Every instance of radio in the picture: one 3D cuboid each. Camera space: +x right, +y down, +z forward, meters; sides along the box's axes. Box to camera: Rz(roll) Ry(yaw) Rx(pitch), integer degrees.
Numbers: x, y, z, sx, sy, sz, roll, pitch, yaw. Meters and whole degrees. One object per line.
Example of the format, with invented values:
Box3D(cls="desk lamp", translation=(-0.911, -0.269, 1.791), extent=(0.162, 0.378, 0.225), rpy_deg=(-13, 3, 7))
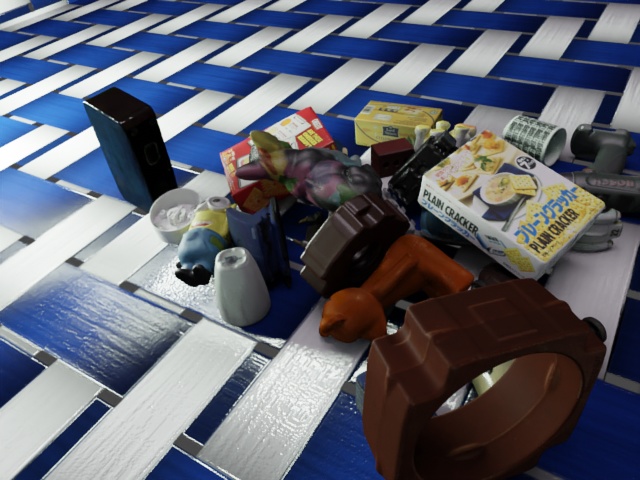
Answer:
Box3D(cls="radio", translation=(-0.351, -0.162, 1.024), extent=(0.131, 0.229, 0.073), rpy_deg=(27, 54, 30))

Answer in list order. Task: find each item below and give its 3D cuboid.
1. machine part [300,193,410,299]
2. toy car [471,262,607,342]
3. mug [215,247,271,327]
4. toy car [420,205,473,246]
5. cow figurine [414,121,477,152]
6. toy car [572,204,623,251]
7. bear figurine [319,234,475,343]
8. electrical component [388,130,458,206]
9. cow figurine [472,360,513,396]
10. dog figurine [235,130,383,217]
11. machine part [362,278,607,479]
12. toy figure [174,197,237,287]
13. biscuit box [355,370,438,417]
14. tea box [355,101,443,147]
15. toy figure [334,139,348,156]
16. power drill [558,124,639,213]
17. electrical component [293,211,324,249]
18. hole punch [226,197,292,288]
Box3D(cls="machine part", translation=(0.055, 0.014, 0.788), extent=(0.179, 0.179, 0.056), rpy_deg=(-29, 57, -25))
Box3D(cls="toy car", translation=(0.302, 0.096, 0.750), extent=(0.089, 0.053, 0.202), rpy_deg=(-19, 39, -19))
Box3D(cls="mug", translation=(-0.121, 0.057, 0.816), extent=(0.081, 0.107, 0.110), rpy_deg=(-7, 41, -1))
Box3D(cls="toy car", translation=(0.237, -0.069, 0.919), extent=(0.109, 0.102, 0.162), rpy_deg=(14, 46, 23))
Box3D(cls="cow figurine", translation=(0.256, -0.186, 1.080), extent=(0.167, 0.098, 0.068), rpy_deg=(-15, 30, -40))
Box3D(cls="toy car", translation=(0.377, -0.029, 0.871), extent=(0.202, 0.073, 0.056), rpy_deg=(10, 39, 20))
Box3D(cls="bear figurine", translation=(0.097, 0.088, 0.747), extent=(0.132, 0.120, 0.196), rpy_deg=(42, 74, 10))
Box3D(cls="electrical component", translation=(0.189, -0.135, 0.964), extent=(0.058, 0.134, 0.115), rpy_deg=(43, 23, -3))
Box3D(cls="cow figurine", translation=(0.212, 0.151, 0.675), extent=(0.127, 0.085, 0.195), rpy_deg=(-5, 40, -7))
Box3D(cls="dog figurine", translation=(-0.025, -0.107, 0.899), extent=(0.219, 0.108, 0.192), rpy_deg=(13, 23, -27))
Box3D(cls="machine part", translation=(0.145, 0.141, 0.503), extent=(0.201, 0.201, 0.087), rpy_deg=(-11, 34, -16))
Box3D(cls="toy figure", translation=(-0.192, 0.002, 0.917), extent=(0.082, 0.089, 0.180), rpy_deg=(9, 49, -1))
Box3D(cls="biscuit box", translation=(0.110, 0.229, 0.606), extent=(0.059, 0.062, 0.203), rpy_deg=(-20, 41, -17))
Box3D(cls="tea box", translation=(0.172, -0.245, 1.169), extent=(0.170, 0.068, 0.098), rpy_deg=(16, 45, 24))
Box3D(cls="toy figure", translation=(0.030, -0.146, 1.080), extent=(0.058, 0.064, 0.154), rpy_deg=(22, 38, -22))
Box3D(cls="power drill", translation=(0.487, -0.130, 0.973), extent=(0.232, 0.085, 0.207), rpy_deg=(12, 39, 20))
Box3D(cls="electrical component", translation=(-0.001, -0.004, 0.920), extent=(0.078, 0.045, 0.102), rpy_deg=(2, 40, 14))
Box3D(cls="hole punch", translation=(-0.098, 0.002, 0.867), extent=(0.092, 0.142, 0.116), rpy_deg=(-10, 25, -7))
